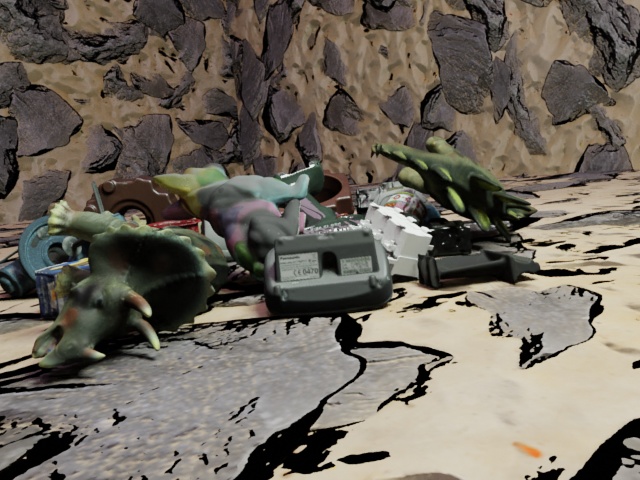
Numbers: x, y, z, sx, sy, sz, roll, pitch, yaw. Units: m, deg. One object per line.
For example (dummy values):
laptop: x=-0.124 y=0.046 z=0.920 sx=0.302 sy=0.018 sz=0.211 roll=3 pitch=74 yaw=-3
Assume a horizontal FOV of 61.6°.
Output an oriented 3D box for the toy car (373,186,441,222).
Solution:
toy car: x=0.153 y=-0.051 z=1.022 sx=0.162 sy=0.102 sz=0.109 roll=-1 pitch=8 yaw=13

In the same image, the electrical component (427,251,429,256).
electrical component: x=0.114 y=0.026 z=0.795 sx=0.094 sy=0.021 sz=0.063 roll=-4 pitch=9 yaw=7

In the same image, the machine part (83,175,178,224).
machine part: x=-0.347 y=-0.036 z=1.004 sx=0.179 sy=0.179 sz=0.056 roll=-6 pitch=12 yaw=-4

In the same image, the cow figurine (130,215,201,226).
cow figurine: x=-0.334 y=-0.016 z=1.156 sx=0.195 sy=0.085 sz=0.127 roll=-5 pitch=2 yaw=-5

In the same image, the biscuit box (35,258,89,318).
biscuit box: x=-0.290 y=0.050 z=0.741 sx=0.059 sy=0.062 sz=0.202 roll=-1 pitch=10 yaw=17

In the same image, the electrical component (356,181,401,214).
electrical component: x=0.142 y=-0.068 z=1.122 sx=0.134 sy=0.058 sz=0.114 roll=-5 pitch=-25 yaw=1

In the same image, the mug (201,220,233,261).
mug: x=-0.153 y=0.001 z=0.948 sx=0.107 sy=0.080 sz=0.110 roll=-1 pitch=17 yaw=-19

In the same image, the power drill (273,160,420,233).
power drill: x=0.018 y=-0.042 z=0.882 sx=0.232 sy=0.085 sz=0.207 roll=-21 pitch=52 yaw=-16

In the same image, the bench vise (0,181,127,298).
bench vise: x=-0.370 y=0.004 z=0.839 sx=0.241 sy=0.128 sz=0.223 roll=-21 pitch=5 yaw=38

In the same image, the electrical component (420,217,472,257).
electrical component: x=0.198 y=-0.007 z=0.875 sx=0.075 sy=0.047 sz=0.119 roll=-5 pitch=8 yaw=1

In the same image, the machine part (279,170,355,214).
machine part: x=-0.034 y=-0.066 z=1.101 sx=0.201 sy=0.087 sz=0.202 roll=-8 pitch=30 yaw=1

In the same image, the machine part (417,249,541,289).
machine part: x=0.191 y=0.033 z=0.662 sx=0.139 sy=0.039 sz=0.084 roll=-4 pitch=14 yaw=-7

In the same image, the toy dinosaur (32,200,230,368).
toy dinosaur: x=-0.179 y=0.035 z=0.641 sx=0.192 sy=0.131 sz=0.405 roll=14 pitch=5 yaw=12

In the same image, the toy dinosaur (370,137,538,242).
toy dinosaur: x=0.230 y=-0.094 z=0.893 sx=0.471 sy=0.105 sz=0.199 roll=14 pitch=20 yaw=-33

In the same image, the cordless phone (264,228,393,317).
cordless phone: x=0.008 y=0.039 z=0.658 sx=0.147 sy=0.088 sz=0.184 roll=-6 pitch=-3 yaw=0

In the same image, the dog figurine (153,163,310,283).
dog figurine: x=-0.129 y=-0.031 z=0.749 sx=0.219 sy=0.108 sz=0.191 roll=7 pitch=49 yaw=5
